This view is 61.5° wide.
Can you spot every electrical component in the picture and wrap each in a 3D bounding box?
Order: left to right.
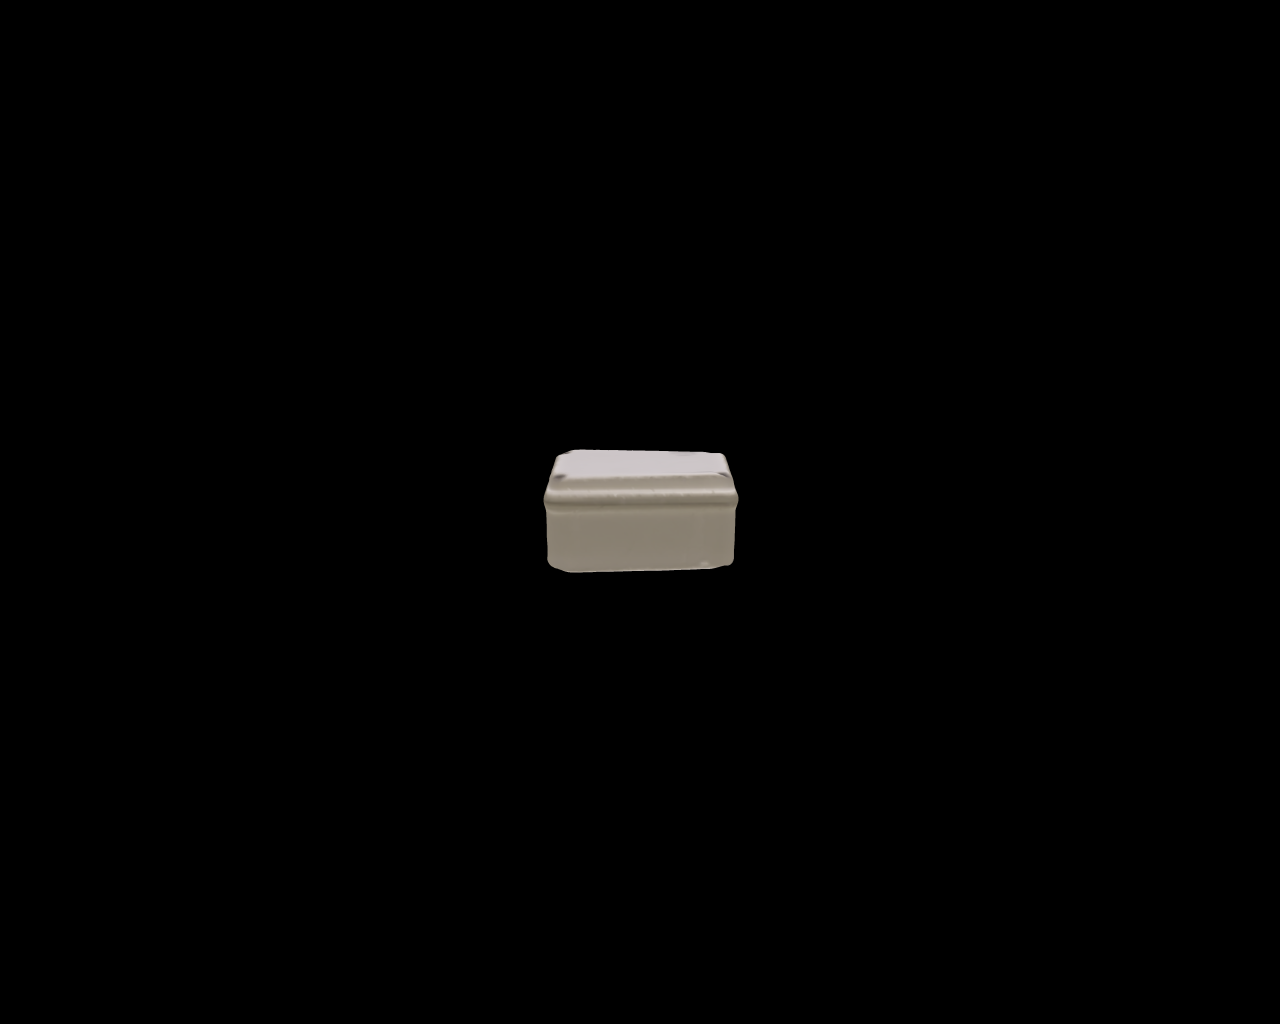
[{"bbox_3d":[0.001,-0.003,0.650,0.113,0.057,0.078,0,16,0],"label":"electrical component"}]
